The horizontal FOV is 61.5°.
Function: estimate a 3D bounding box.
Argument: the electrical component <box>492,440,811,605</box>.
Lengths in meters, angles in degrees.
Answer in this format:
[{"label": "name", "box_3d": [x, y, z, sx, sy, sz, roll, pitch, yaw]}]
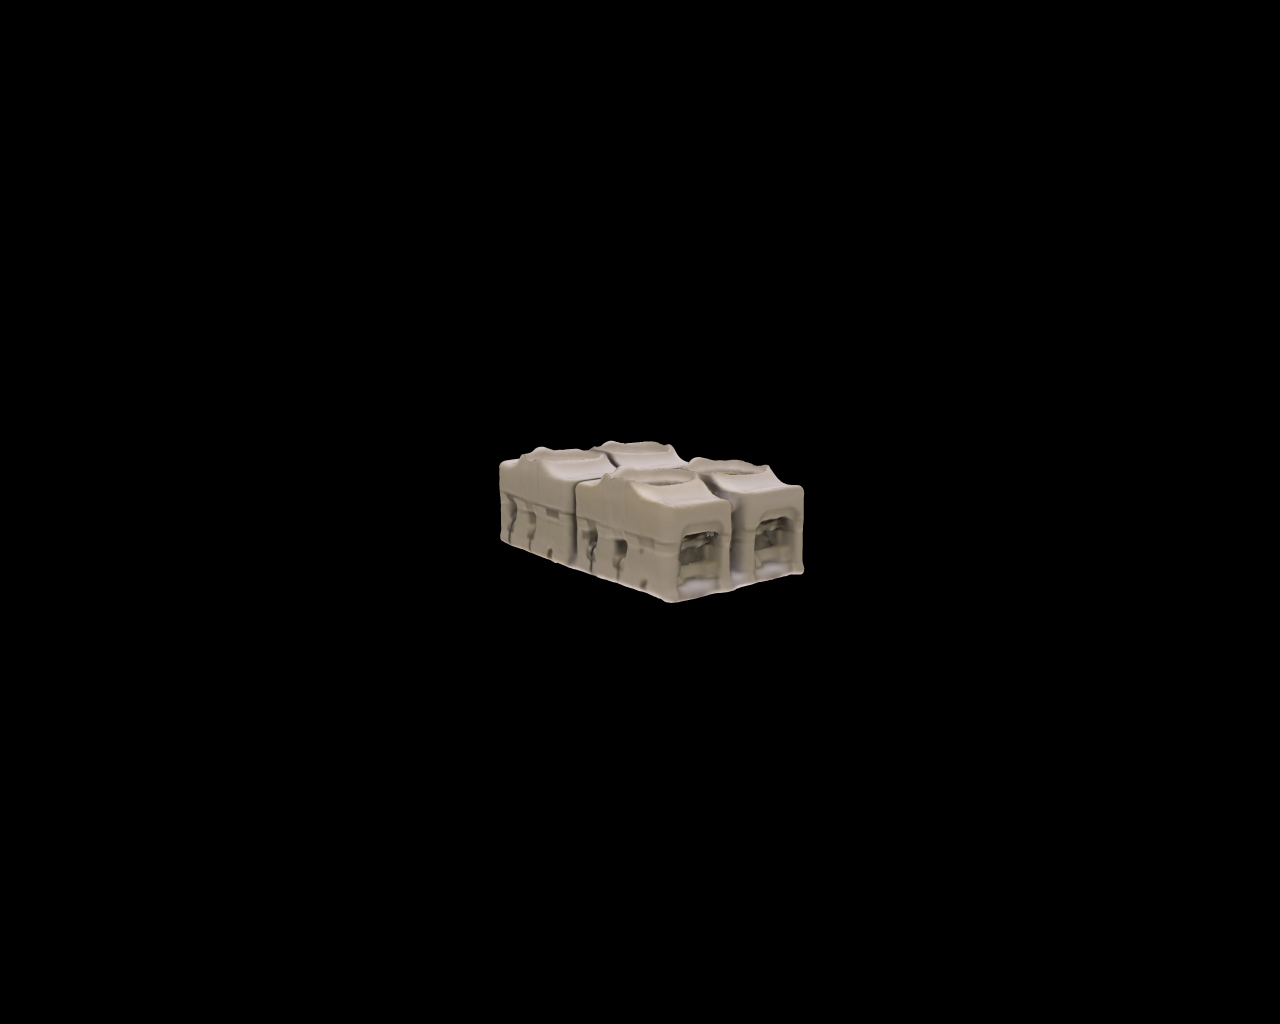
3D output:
[{"label": "electrical component", "box_3d": [0.001, -0.003, 0.650, 0.105, 0.060, 0.186, -8, 14, -35]}]
